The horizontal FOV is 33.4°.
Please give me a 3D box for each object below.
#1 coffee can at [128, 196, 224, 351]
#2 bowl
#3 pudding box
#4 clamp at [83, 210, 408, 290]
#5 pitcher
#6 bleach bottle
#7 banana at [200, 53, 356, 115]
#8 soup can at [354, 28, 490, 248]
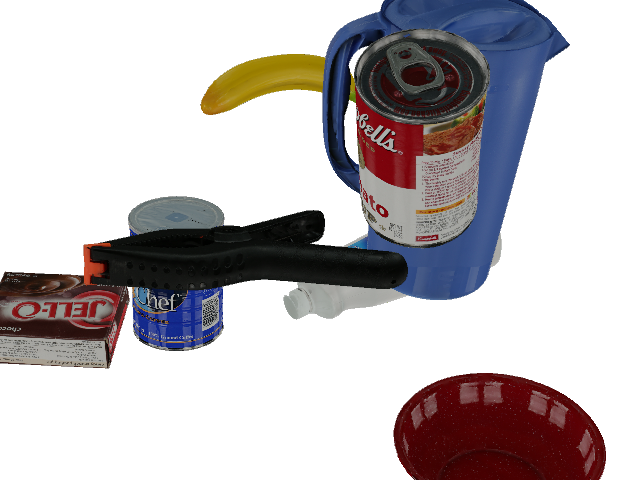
[{"bbox_3d":[-0.157,0.036,1.175,0.103,0.140,0.103,2,27,-1],"label":"coffee can"},{"bbox_3d":[0.137,0.174,0.834,0.162,0.055,0.162,0,32,0],"label":"bowl"},{"bbox_3d":[-0.230,0.068,0.928,0.113,0.039,0.090,1,32,1],"label":"pudding box"},{"bbox_3d":[-0.055,0.011,0.737,0.209,0.036,0.165,-6,14,-27],"label":"clamp"},{"bbox_3d":[0.092,-0.075,0.868,0.149,0.243,0.144,25,38,27],"label":"pitcher"},{"bbox_3d":[0.076,0.030,1.202,0.250,0.068,0.103,-24,40,-24],"label":"bleach bottle"},{"bbox_3d":[-0.039,-0.164,1.106,0.197,0.070,0.037,-7,-41,-28],"label":"banana"},{"bbox_3d":[0.054,-0.052,0.571,0.068,0.068,0.102,0,-39,4],"label":"soup can"}]
